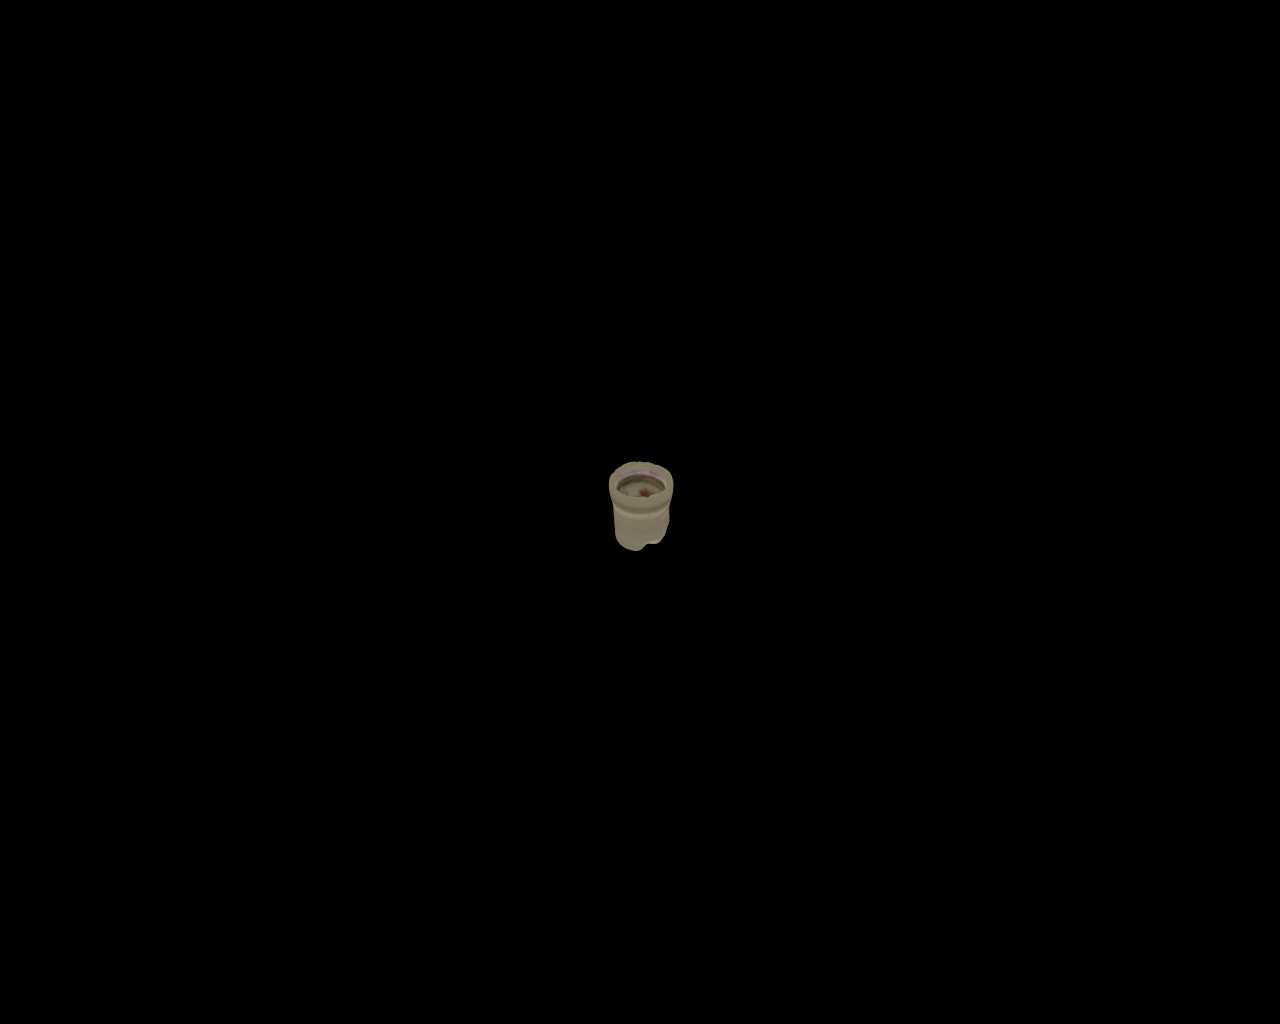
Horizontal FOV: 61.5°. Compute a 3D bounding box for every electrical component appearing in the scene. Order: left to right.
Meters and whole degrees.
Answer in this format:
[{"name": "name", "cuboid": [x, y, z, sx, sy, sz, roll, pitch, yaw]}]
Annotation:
[{"name": "electrical component", "cuboid": [0.001, -0.003, 0.650, 0.040, 0.046, 0.040, 0, 38, 0]}]
